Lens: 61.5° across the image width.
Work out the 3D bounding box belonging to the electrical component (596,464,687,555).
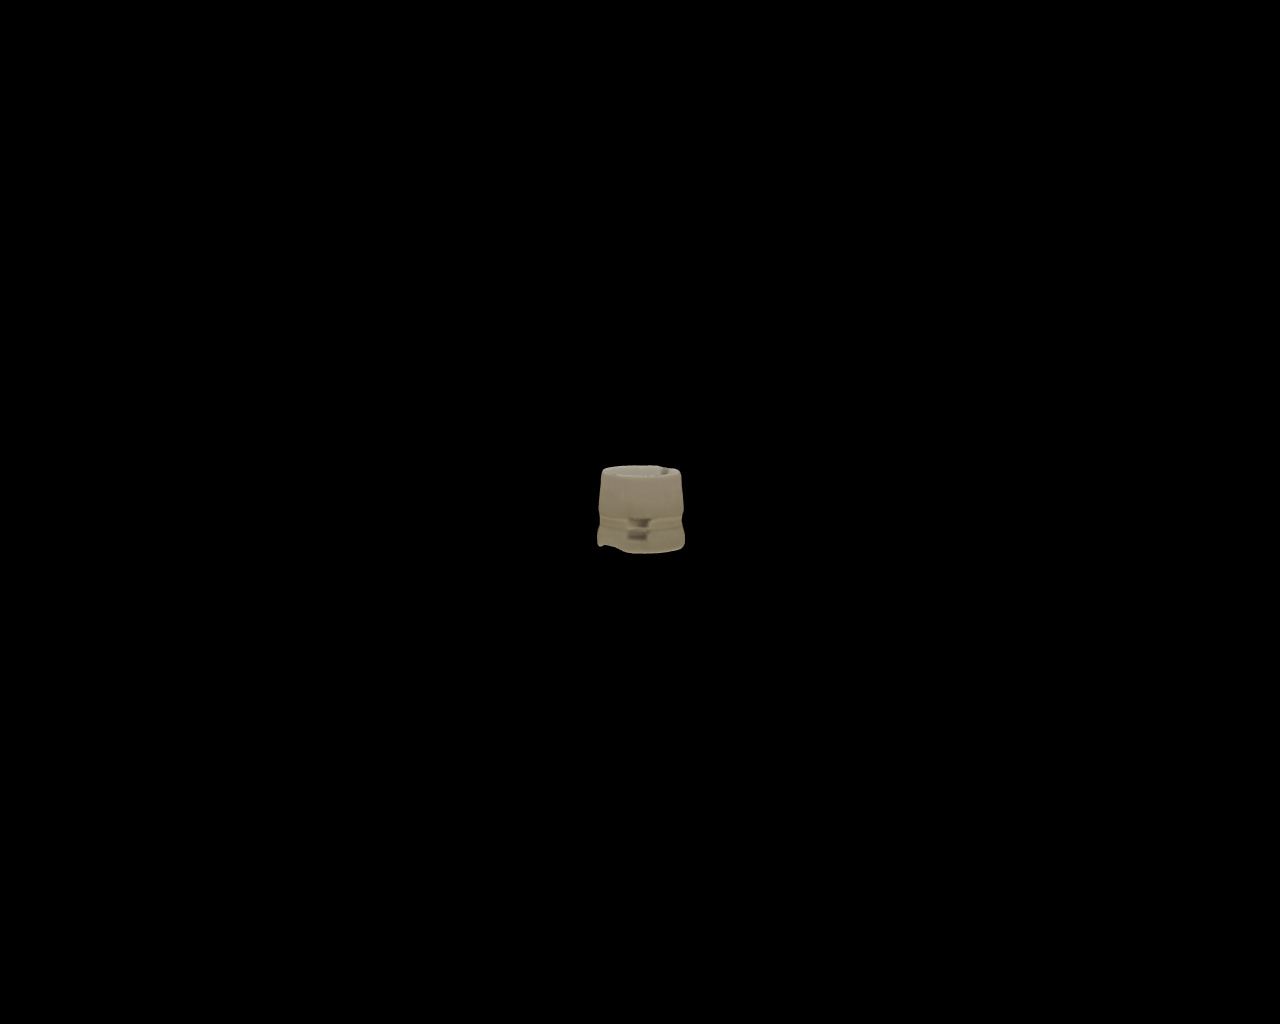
[{"bbox_3d":[0.001,-0.003,0.650,0.055,0.047,0.055,0,10,0],"label":"electrical component"}]
